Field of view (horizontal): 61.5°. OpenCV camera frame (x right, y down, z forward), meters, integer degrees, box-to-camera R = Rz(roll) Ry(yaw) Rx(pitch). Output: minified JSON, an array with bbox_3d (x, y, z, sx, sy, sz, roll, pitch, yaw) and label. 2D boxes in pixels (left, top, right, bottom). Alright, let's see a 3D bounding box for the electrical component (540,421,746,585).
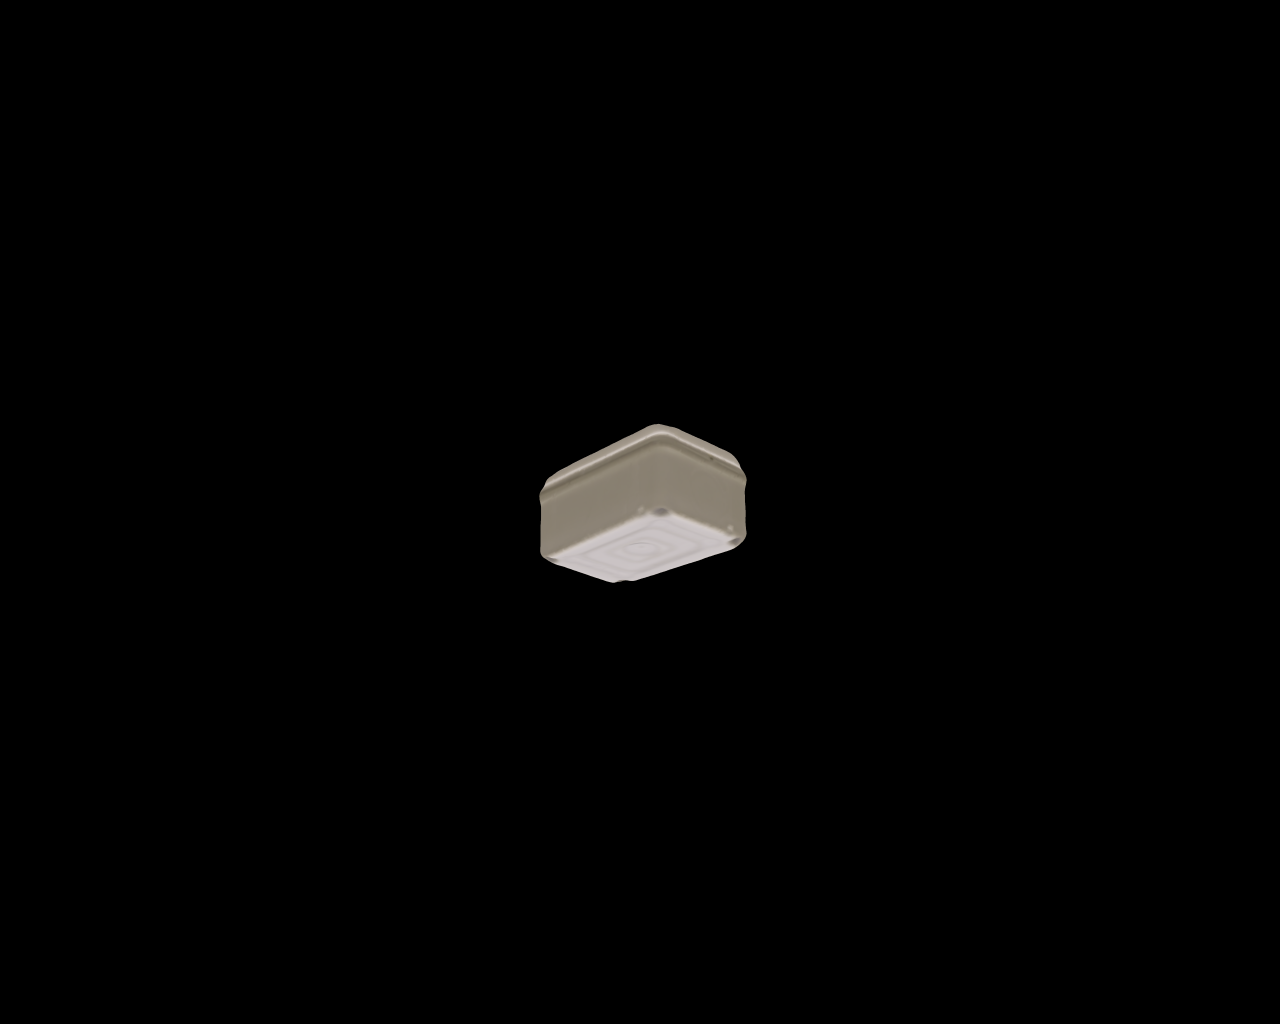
[{"bbox_3d":[0.001,-0.003,0.650,0.078,0.057,0.113,21,-31,-40],"label":"electrical component"}]
